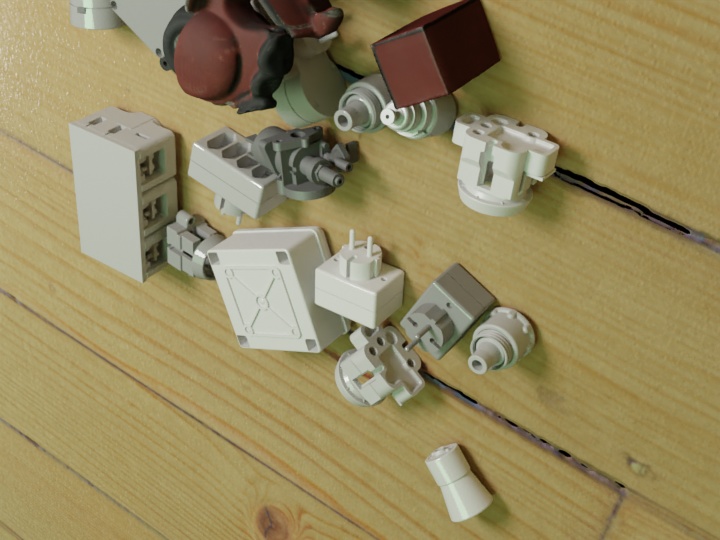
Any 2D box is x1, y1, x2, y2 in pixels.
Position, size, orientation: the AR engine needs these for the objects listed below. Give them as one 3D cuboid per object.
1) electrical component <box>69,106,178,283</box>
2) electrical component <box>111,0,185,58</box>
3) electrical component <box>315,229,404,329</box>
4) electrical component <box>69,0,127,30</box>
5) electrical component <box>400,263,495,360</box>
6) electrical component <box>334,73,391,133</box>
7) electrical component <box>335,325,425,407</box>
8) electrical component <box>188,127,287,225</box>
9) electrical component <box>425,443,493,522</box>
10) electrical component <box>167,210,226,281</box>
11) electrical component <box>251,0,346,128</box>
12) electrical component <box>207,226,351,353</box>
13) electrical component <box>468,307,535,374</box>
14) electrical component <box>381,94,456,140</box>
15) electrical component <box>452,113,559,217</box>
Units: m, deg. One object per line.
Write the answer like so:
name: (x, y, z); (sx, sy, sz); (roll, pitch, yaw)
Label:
electrical component: (-0.231, -0.077, 1.074); (0.089, 0.062, 0.150); (24, 129, 26)
electrical component: (-0.155, -0.244, 0.911); (0.078, 0.057, 0.113); (47, 135, 6)
electrical component: (0.000, 0.000, 0.945); (0.066, 0.047, 0.076); (22, 128, 27)
electrical component: (-0.238, -0.249, 0.979); (0.055, 0.055, 0.047); (20, 123, 29)
electrical component: (0.063, 0.044, 0.900); (0.047, 0.077, 0.065); (44, 135, 9)
electrical component: (0.004, -0.128, 0.850); (0.043, 0.062, 0.043); (20, 127, 29)
electrical component: (0.014, 0.091, 0.984); (0.078, 0.058, 0.057); (52, 133, 1)
electrical component: (-0.113, -0.075, 0.990); (0.083, 0.047, 0.075); (33, 132, 18)
electrical component: (0.089, 0.195, 1.000); (0.044, 0.044, 0.065); (-27, 93, 45)
electrical component: (-0.159, -0.020, 1.064); (0.055, 0.048, 0.066); (30, 132, 31)
electrical component: (-0.048, -0.187, 0.864); (0.074, 0.052, 0.138); (-13, 107, 42)
electrical component: (-0.076, 0.018, 1.011); (0.109, 0.056, 0.108); (0, 116, 39)
electrical component: (0.111, 0.063, 0.883); (0.048, 0.062, 0.048); (20, 127, 28)
electrical component: (0.041, -0.120, 0.819); (0.040, 0.078, 0.040); (8, 106, 32)
electrical component: (0.105, -0.077, 0.805); (0.078, 0.058, 0.057); (25, 127, 25)
